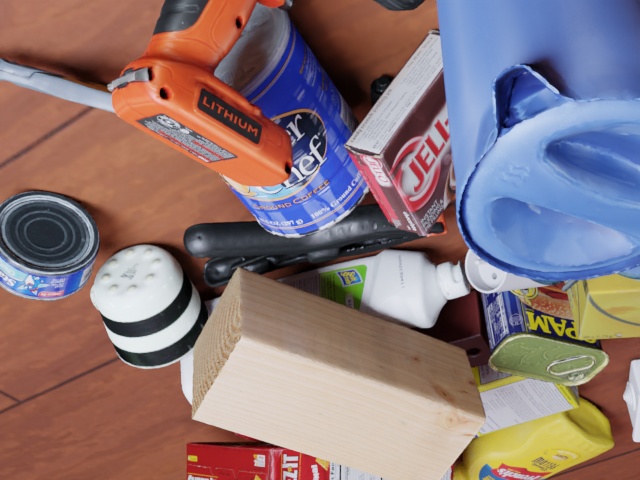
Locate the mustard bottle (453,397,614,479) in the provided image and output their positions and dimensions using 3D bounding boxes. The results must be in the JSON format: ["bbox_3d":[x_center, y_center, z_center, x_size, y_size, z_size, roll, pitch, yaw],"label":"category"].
[{"bbox_3d":[0.212,0.231,1.149,0.096,0.058,0.192,26,133,-33],"label":"mustard bottle"}]

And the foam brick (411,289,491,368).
[{"bbox_3d":[0.115,0.087,0.974,0.078,0.051,0.053,-16,139,16],"label":"foam brick"}]

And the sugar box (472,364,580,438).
[{"bbox_3d":[0.160,0.155,1.064,0.176,0.048,0.093,-19,138,24],"label":"sugar box"}]

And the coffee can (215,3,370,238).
[{"bbox_3d":[-0.035,-0.082,0.722,0.103,0.103,0.140,-19,138,19],"label":"coffee can"}]

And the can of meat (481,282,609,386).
[{"bbox_3d":[0.194,0.073,0.935,0.102,0.084,0.058,13,138,-18],"label":"can of meat"}]

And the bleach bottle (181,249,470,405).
[{"bbox_3d":[0.005,0.072,0.909,0.251,0.102,0.068,-17,144,17],"label":"bleach bottle"}]

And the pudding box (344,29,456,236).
[{"bbox_3d":[0.074,-0.073,0.736,0.039,0.113,0.090,19,156,37],"label":"pudding box"}]

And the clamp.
[{"bbox_3d":[-0.006,0.001,0.854,0.210,0.036,0.165,-9,170,-9],"label":"clamp"}]

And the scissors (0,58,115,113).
[{"bbox_3d":[-0.196,-0.112,0.735,0.202,0.016,0.096,17,-174,14],"label":"scissors"}]

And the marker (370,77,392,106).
[{"bbox_3d":[0.048,-0.075,0.800,0.020,0.020,0.121,-4,141,1],"label":"marker"}]

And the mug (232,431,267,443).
[{"bbox_3d":[-0.042,0.130,0.993,0.093,0.081,0.117,19,136,-24],"label":"mug"}]

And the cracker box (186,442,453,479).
[{"bbox_3d":[-0.001,0.234,1.049,0.213,0.072,0.164,6,169,-34],"label":"cracker box"}]

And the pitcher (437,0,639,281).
[{"bbox_3d":[0.133,-0.102,0.597,0.145,0.243,0.149,3,140,-7],"label":"pitcher"}]

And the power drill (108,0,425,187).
[{"bbox_3d":[-0.026,-0.129,0.611,0.184,0.187,0.057,27,162,-28],"label":"power drill"}]

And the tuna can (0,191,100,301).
[{"bbox_3d":[-0.215,0.003,0.828,0.086,0.086,0.034,12,137,-17],"label":"tuna can"}]

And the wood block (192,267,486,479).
[{"bbox_3d":[0.012,0.110,0.833,0.206,0.090,0.091,20,120,-18],"label":"wood block"}]
